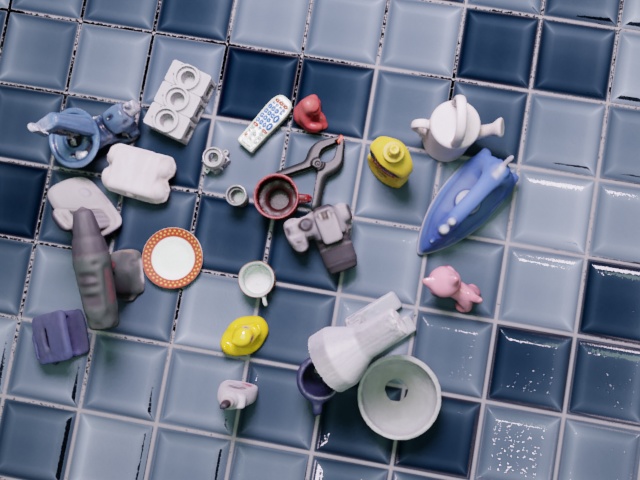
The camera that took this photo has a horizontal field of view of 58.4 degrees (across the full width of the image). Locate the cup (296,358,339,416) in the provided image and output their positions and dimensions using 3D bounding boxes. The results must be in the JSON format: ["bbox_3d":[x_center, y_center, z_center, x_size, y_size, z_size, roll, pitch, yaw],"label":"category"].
[{"bbox_3d":[0.000,0.287,1.155,0.091,0.095,0.118,3,86,2],"label":"cup"}]

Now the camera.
[{"bbox_3d":[0.011,0.004,1.172,0.143,0.101,0.137,-21,85,0],"label":"camera"}]

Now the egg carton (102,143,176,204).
[{"bbox_3d":[-0.382,-0.139,1.210,0.150,0.069,0.107,14,86,3],"label":"egg carton"}]

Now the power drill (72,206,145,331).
[{"bbox_3d":[-0.419,0.059,1.127,0.075,0.208,0.230,-8,86,2],"label":"power drill"}]

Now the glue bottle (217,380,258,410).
[{"bbox_3d":[-0.170,0.309,1.119,0.078,0.173,0.037,7,86,3],"label":"glue bottle"}]

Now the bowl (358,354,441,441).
[{"bbox_3d":[0.158,0.312,1.158,0.167,0.075,0.167,0,86,2],"label":"bowl"}]

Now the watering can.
[{"bbox_3d":[0.273,-0.226,1.134,0.173,0.194,0.101,-17,85,1],"label":"watering can"}]

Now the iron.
[{"bbox_3d":[0.292,-0.070,1.148,0.118,0.141,0.258,41,88,4],"label":"iron"}]

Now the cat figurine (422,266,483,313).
[{"bbox_3d":[0.267,0.095,1.149,0.127,0.118,0.067,30,87,4],"label":"cat figurine"}]

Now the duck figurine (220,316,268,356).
[{"bbox_3d":[-0.159,0.199,1.170,0.104,0.086,0.077,-30,85,0],"label":"duck figurine"}]

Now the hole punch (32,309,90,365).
[{"bbox_3d":[-0.544,0.203,1.179,0.101,0.091,0.109,-14,85,1],"label":"hole punch"}]

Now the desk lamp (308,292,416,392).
[{"bbox_3d":[0.086,0.187,1.100,0.203,0.213,0.118,-32,85,-1],"label":"desk lamp"}]

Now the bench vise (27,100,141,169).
[{"bbox_3d":[-0.473,-0.235,1.144,0.121,0.220,0.207,43,88,4],"label":"bench vise"}]

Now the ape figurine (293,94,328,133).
[{"bbox_3d":[-0.019,-0.270,1.197,0.076,0.092,0.078,13,86,3],"label":"ape figurine"}]

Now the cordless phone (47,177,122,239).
[{"bbox_3d":[-0.494,-0.065,1.150,0.094,0.185,0.147,-43,85,-1],"label":"cordless phone"}]
